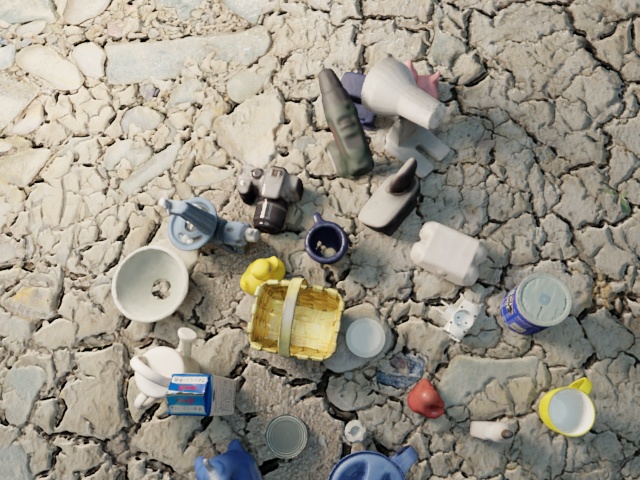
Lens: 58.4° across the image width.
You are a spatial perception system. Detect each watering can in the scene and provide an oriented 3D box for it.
[{"bbox_3d":[-0.307,0.254,1.127,0.101,0.194,0.173,11,75,8],"label":"watering can"}]

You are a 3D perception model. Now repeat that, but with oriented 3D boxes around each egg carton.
[{"bbox_3d":[0.273,0.030,1.216,0.150,0.069,0.107,24,77,11],"label":"egg carton"}]

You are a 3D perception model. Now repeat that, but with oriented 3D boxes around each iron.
[{"bbox_3d":[-0.154,0.514,1.067,0.118,0.141,0.258,-26,73,-4],"label":"iron"}]

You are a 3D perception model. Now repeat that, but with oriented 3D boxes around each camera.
[{"bbox_3d":[-0.120,-0.090,1.263,0.143,0.101,0.137,11,75,7],"label":"camera"}]

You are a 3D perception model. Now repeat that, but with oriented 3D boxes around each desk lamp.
[{"bbox_3d":[0.192,-0.267,1.234,0.203,0.213,0.118,42,81,14],"label":"desk lamp"}]

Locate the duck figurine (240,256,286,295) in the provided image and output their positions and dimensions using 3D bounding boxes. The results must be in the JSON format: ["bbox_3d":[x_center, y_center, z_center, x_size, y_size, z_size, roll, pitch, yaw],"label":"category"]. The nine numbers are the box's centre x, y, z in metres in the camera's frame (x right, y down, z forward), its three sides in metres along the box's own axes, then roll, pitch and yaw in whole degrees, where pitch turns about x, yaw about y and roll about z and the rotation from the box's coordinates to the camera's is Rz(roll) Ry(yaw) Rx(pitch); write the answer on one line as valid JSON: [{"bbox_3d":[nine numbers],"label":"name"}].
[{"bbox_3d":[-0.126,0.071,1.224,0.104,0.086,0.077,-32,74,-5],"label":"duck figurine"}]

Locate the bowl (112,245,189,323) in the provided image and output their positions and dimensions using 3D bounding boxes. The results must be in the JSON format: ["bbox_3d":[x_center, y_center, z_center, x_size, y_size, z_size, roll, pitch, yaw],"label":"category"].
[{"bbox_3d":[-0.355,0.101,1.238,0.167,0.075,0.167,-1,74,4],"label":"bowl"}]

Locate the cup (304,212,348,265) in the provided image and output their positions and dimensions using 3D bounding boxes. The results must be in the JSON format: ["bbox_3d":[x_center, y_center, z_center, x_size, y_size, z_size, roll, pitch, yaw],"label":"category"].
[{"bbox_3d":[0.011,0.004,1.229,0.091,0.095,0.117,-21,73,-2],"label":"cup"}]

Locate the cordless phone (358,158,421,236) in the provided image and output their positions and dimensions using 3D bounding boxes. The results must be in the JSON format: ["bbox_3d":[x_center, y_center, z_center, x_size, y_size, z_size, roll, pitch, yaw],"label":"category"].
[{"bbox_3d":[0.149,-0.096,1.201,0.094,0.185,0.148,34,79,13],"label":"cordless phone"}]

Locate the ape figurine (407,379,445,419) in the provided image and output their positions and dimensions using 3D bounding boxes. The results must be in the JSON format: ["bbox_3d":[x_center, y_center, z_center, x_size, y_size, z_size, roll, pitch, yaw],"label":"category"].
[{"bbox_3d":[0.211,0.312,1.125,0.076,0.092,0.078,-4,73,3],"label":"ape figurine"}]

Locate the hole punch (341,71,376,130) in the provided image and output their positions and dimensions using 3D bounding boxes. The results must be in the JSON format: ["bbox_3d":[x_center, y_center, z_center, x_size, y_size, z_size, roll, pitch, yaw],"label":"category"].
[{"bbox_3d":[0.090,-0.320,1.321,0.108,0.091,0.101,20,76,10],"label":"hole punch"}]

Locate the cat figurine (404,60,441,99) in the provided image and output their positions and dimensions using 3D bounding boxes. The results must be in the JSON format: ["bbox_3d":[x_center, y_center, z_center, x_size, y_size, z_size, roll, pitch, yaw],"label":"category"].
[{"bbox_3d":[0.214,-0.367,1.312,0.127,0.118,0.067,-1,73,4],"label":"cat figurine"}]

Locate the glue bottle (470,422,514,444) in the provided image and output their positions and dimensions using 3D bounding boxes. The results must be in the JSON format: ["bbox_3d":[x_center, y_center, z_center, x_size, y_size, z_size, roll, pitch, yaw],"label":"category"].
[{"bbox_3d":[0.329,0.357,1.061,0.078,0.173,0.037,3,74,6],"label":"glue bottle"}]

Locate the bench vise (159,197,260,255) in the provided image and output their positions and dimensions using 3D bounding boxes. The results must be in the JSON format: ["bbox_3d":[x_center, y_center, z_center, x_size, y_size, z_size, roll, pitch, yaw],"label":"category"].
[{"bbox_3d":[-0.235,-0.044,1.196,0.207,0.220,0.121,-8,73,2],"label":"bench vise"}]

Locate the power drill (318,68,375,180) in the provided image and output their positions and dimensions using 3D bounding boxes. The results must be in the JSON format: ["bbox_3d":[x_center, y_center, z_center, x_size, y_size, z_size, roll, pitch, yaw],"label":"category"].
[{"bbox_3d":[0.052,-0.227,1.235,0.075,0.208,0.229,-21,73,-2],"label":"power drill"}]
